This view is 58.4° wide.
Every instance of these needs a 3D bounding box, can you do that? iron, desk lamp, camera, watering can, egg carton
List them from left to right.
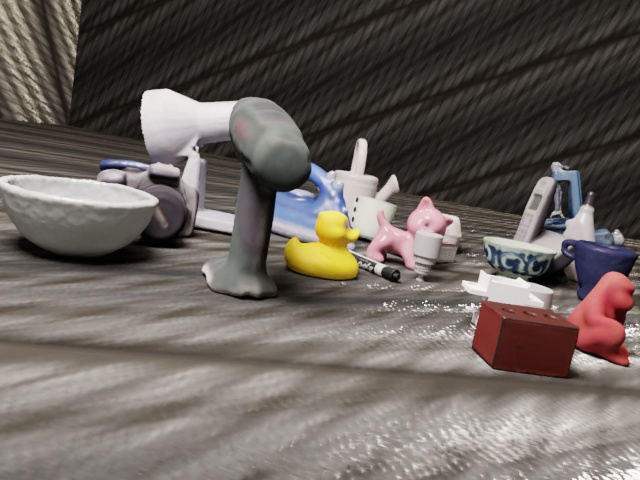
[{"bbox_3d":[-0.235,-0.054,0.783,0.143,0.101,0.136,7,10,-18],"label":"camera"},{"bbox_3d":[-0.193,-0.130,0.935,0.203,0.213,0.118,10,10,-2],"label":"desk lamp"},{"bbox_3d":[-0.027,-0.077,1.021,0.257,0.141,0.119,18,12,37],"label":"iron"},{"bbox_3d":[0.085,-0.125,1.266,0.173,0.194,0.100,6,11,-24],"label":"watering can"},{"bbox_3d":[0.241,-0.020,1.200,0.107,0.069,0.150,12,10,9],"label":"egg carton"}]

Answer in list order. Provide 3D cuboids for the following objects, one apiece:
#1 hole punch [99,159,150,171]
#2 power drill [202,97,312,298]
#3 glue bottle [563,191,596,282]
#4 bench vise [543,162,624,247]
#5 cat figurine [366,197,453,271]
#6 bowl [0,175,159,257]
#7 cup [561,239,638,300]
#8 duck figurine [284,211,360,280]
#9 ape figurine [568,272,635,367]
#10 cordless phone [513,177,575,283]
[{"bbox_3d":[-0.299,-0.085,0.921,0.109,0.091,0.101,9,10,-9],"label":"hole punch"},{"bbox_3d":[-0.075,-0.053,0.628,0.076,0.208,0.229,7,10,-22],"label":"power drill"},{"bbox_3d":[0.497,-0.008,1.098,0.077,0.173,0.037,18,12,38],"label":"glue bottle"},{"bbox_3d":[0.527,-0.045,1.206,0.207,0.220,0.121,9,10,-10],"label":"bench vise"},{"bbox_3d":[0.148,-0.015,0.925,0.127,0.118,0.067,12,10,7],"label":"cat figurine"},{"bbox_3d":[-0.271,-0.023,0.644,0.167,0.075,0.167,10,10,-2],"label":"bowl"},{"bbox_3d":[0.435,0.051,0.921,0.092,0.095,0.117,2,13,-43],"label":"cup"},{"bbox_3d":[0.007,0.003,0.763,0.105,0.086,0.077,7,10,-19],"label":"duck figurine"},{"bbox_3d":[0.317,0.081,0.630,0.078,0.092,0.075,2,13,-42],"label":"ape figurine"},{"bbox_3d":[0.414,-0.023,1.060,0.094,0.185,0.147,8,10,-15],"label":"cordless phone"}]
